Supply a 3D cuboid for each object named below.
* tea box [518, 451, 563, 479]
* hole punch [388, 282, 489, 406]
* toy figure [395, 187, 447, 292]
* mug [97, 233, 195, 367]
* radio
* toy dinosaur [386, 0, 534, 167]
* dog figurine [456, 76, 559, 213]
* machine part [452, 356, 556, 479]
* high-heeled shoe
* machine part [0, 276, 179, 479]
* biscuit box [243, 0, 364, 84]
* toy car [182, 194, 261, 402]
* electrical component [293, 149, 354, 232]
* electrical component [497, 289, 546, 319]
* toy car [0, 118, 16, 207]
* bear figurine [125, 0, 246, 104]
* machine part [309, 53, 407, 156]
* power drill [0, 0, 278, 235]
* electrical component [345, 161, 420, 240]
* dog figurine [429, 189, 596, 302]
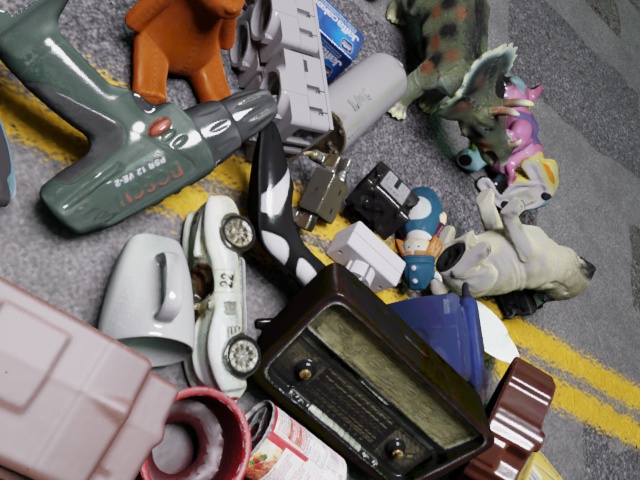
[{"bbox_3d":[0.280,0.356,0.680,0.169,0.068,0.098,53,52,-10],"label":"tea box"},{"bbox_3d":[0.128,0.123,0.633,0.092,0.116,0.142,11,66,-24],"label":"hole punch"},{"bbox_3d":[0.128,-0.003,0.702,0.057,0.064,0.154,37,44,-25],"label":"toy figure"},{"bbox_3d":[-0.148,0.044,0.469,0.081,0.109,0.107,8,55,-27],"label":"mug"},{"bbox_3d":[0.049,0.144,0.537,0.229,0.131,0.073,44,19,-13],"label":"radio"},{"bbox_3d":[0.192,-0.303,0.784,0.131,0.192,0.405,9,69,-36],"label":"toy dinosaur"},{"bbox_3d":[0.326,-0.171,0.889,0.191,0.108,0.219,46,50,-12],"label":"dog figurine"},{"bbox_3d":[0.212,0.225,0.621,0.056,0.179,0.179,27,50,19],"label":"machine part"},{"bbox_3d":[-0.001,-0.002,0.576,0.145,0.086,0.248,-1,98,-15],"label":"high-heeled shoe"},{"bbox_3d":[-0.210,0.090,0.340,0.201,0.201,0.087,36,60,-20],"label":"machine part"},{"bbox_3d":[-0.036,-0.299,0.700,0.202,0.063,0.059,36,56,-19],"label":"biscuit box"},{"bbox_3d":[-0.099,0.057,0.514,0.056,0.073,0.201,8,68,-35],"label":"toy car"},{"bbox_3d":[-0.003,-0.059,0.629,0.102,0.045,0.078,-67,160,3],"label":"electrical component"},{"bbox_3d":[0.304,0.042,0.822,0.115,0.058,0.134,-15,82,-40],"label":"electrical component"},{"bbox_3d":[-0.307,-0.066,0.387,0.103,0.161,0.109,-16,90,6],"label":"toy car"},{"bbox_3d":[-0.111,-0.220,0.531,0.120,0.196,0.132,-2,76,-39],"label":"bear figurine"},{"bbox_3d":[0.045,-0.178,0.702,0.079,0.079,0.243,51,51,-9],"label":"machine part"},{"bbox_3d":[-0.171,-0.130,0.470,0.232,0.086,0.207,-41,127,-12],"label":"power drill"},{"bbox_3d":[0.085,-0.056,0.680,0.075,0.048,0.119,46,32,0],"label":"electrical component"},{"bbox_3d":[0.256,0.049,0.718,0.190,0.172,0.121,41,14,-18],"label":"dog figurine"}]
